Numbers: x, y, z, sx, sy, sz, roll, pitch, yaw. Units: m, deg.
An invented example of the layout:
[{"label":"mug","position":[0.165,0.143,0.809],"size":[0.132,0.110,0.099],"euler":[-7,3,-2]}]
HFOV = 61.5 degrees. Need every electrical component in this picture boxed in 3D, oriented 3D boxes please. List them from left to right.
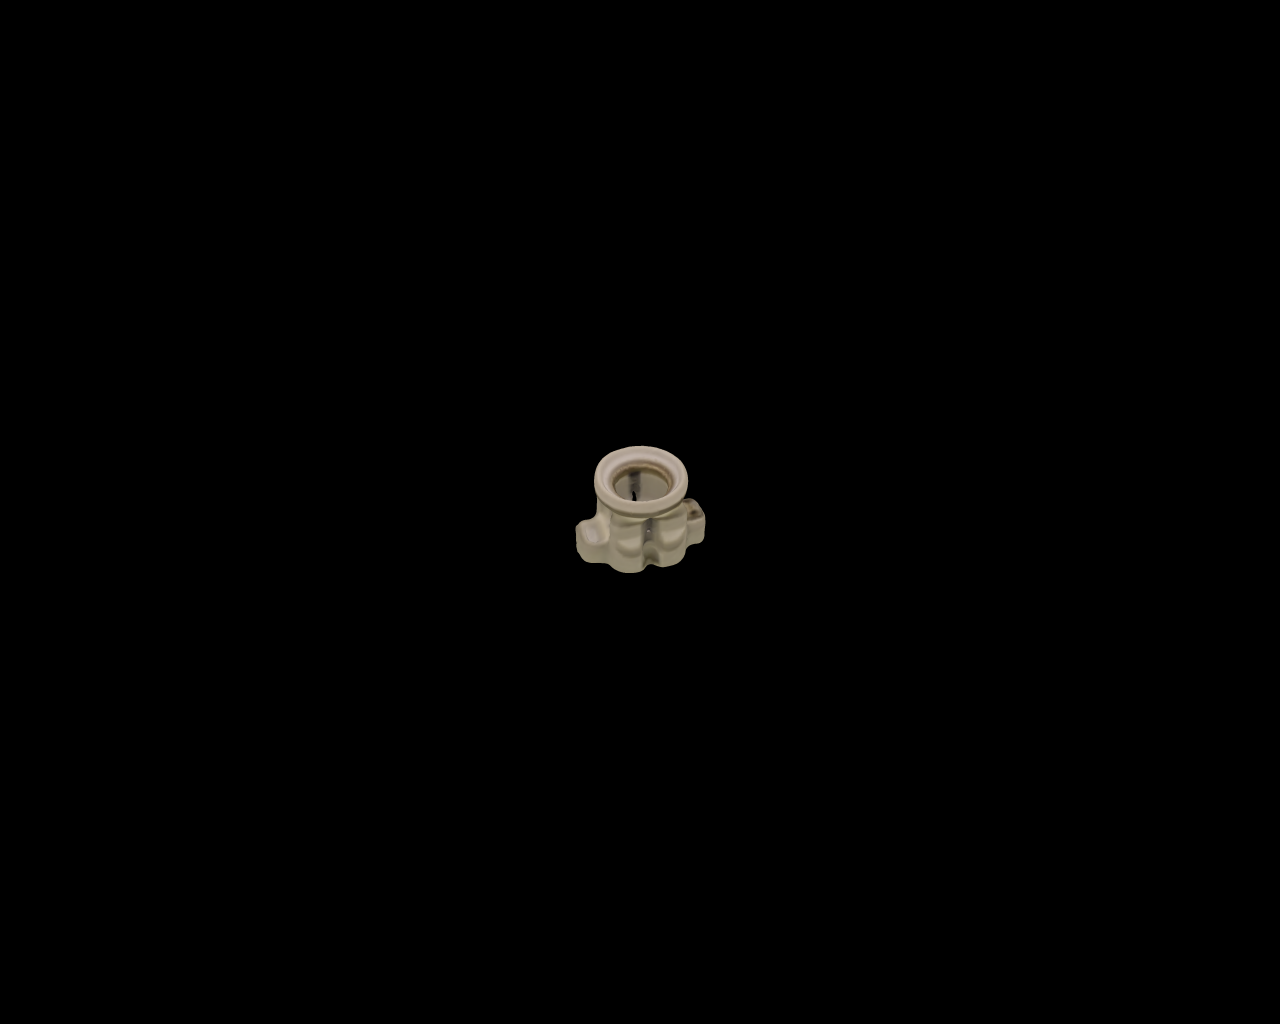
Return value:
[{"label":"electrical component","position":[0.001,-0.003,0.650],"size":[0.078,0.056,0.058],"euler":[-10,43,-11]}]
